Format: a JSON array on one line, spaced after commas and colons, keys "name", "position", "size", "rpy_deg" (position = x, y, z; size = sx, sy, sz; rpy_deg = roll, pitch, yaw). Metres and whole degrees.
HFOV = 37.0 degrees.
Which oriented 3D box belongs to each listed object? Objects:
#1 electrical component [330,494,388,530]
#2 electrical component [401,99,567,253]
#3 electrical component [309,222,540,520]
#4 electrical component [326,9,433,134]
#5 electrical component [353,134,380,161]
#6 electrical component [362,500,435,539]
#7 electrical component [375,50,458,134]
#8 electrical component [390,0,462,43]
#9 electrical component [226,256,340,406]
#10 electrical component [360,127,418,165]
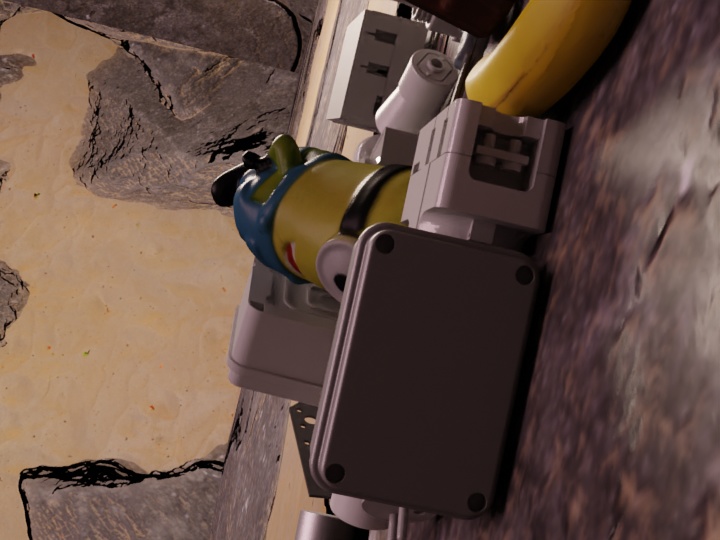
[{"name": "electrical component", "position": [0.009, 0.109, 0.607], "size": [0.040, 0.040, 0.078], "rpy_deg": [-107, 31, -75]}, {"name": "electrical component", "position": [0.053, -0.038, 0.492], "size": [0.089, 0.050, 0.055], "rpy_deg": [165, 118, -82]}, {"name": "electrical component", "position": [0.026, 0.042, 0.458], "size": [0.057, 0.078, 0.113], "rpy_deg": [166, 117, -85]}, {"name": "electrical component", "position": [0.016, -0.166, 0.925], "size": [0.150, 0.062, 0.089], "rpy_deg": [-130, 53, -80]}, {"name": "electrical component", "position": [0.014, -0.092, 0.901], "size": [0.078, 0.040, 0.040], "rpy_deg": [-150, 72, -82]}, {"name": "electrical component", "position": [0.021, 0.099, 0.530], "size": [0.077, 0.043, 0.079], "rpy_deg": [114, 166, -55]}, {"name": "electrical component", "position": [0.042, -0.121, 0.751], "size": [0.065, 0.044, 0.044], "rpy_deg": [119, 162, -50]}, {"name": "electrical component", "position": [0.050, -0.176, 0.695], "size": [0.048, 0.062, 0.048], "rpy_deg": [-167, 90, -82]}, {"name": "electrical component", "position": [-0.023, 0.043, 0.682], "size": [0.078, 0.113, 0.057], "rpy_deg": [-93, 20, -62]}, {"name": "electrical component", "position": [0.023, -0.040, 0.693], "size": [0.050, 0.056, 0.089], "rpy_deg": [124, 157, -70]}]
